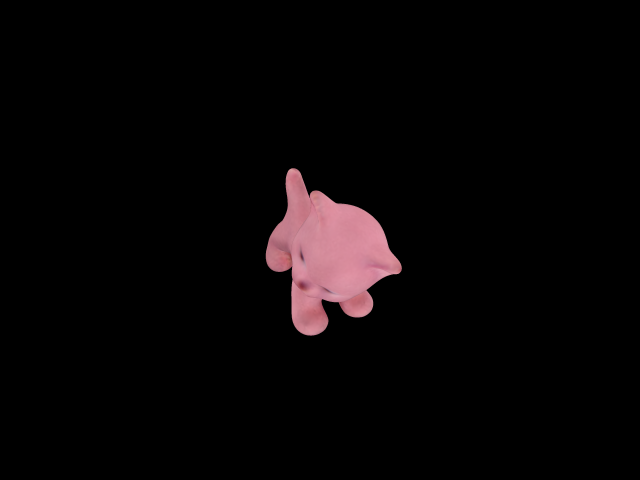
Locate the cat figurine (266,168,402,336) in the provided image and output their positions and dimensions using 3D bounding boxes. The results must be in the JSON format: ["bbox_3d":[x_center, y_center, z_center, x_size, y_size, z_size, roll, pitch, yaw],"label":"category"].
[{"bbox_3d":[0.004,0.001,0.400,0.067,0.118,0.127,-17,48,-16],"label":"cat figurine"}]
